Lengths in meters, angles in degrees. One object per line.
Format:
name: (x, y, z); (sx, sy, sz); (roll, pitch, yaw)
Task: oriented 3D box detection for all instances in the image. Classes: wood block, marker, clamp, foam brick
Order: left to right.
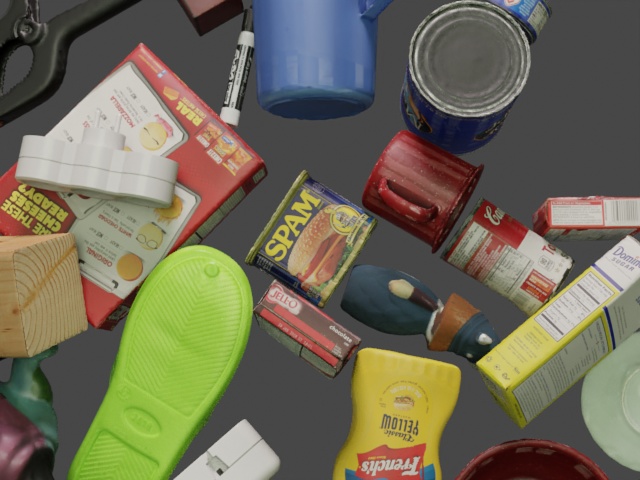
wood block: (-0.319, 0.048, 0.925); (0.206, 0.090, 0.090); (-3, 99, 21)
clamp: (-0.260, -0.197, 1.014); (0.165, 0.036, 0.210); (23, 90, 15)
foam brick: (-0.115, -0.246, 1.023); (0.051, 0.053, 0.078); (-32, 83, -3)
marker: (-0.075, -0.168, 1.026); (0.020, 0.020, 0.121); (11, 82, 3)

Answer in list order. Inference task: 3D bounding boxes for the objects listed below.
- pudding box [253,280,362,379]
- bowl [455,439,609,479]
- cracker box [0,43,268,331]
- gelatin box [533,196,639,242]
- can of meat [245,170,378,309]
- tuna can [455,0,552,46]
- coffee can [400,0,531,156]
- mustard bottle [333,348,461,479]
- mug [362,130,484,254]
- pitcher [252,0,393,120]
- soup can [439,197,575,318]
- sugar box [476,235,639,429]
pudding box: (-0.012, 0.081, 0.939); (0.090, 0.113, 0.039); (36, 79, 6)
bowl: (0.183, 0.255, 0.936); (0.162, 0.055, 0.162); (0, 82, 2)
cracker box: (-0.179, -0.047, 0.986); (0.164, 0.072, 0.213); (44, 86, 8)
gelatin box: (0.242, -0.019, 0.966); (0.089, 0.073, 0.030); (0, 81, 3)
can of meat: (-0.007, 0.001, 0.981); (0.084, 0.057, 0.102); (33, 84, 3)
tuna can: (0.170, -0.216, 0.992); (0.086, 0.086, 0.034); (30, 86, 6)
coffee can: (0.126, -0.140, 0.954); (0.103, 0.140, 0.103); (0, 81, 1)
mustard bottle: (0.062, 0.197, 0.947); (0.096, 0.058, 0.191); (12, 82, -1)
mug: (0.087, -0.043, 0.958); (0.081, 0.117, 0.093); (30, 117, 10)
pitcher: (0.004, -0.240, 0.977); (0.145, 0.149, 0.243); (1, 85, -10)
soup can: (0.169, 0.017, 0.966); (0.102, 0.068, 0.068); (35, 84, 6)
sugar box: (0.223, 0.082, 0.940); (0.176, 0.093, 0.048); (-41, 56, -6)
